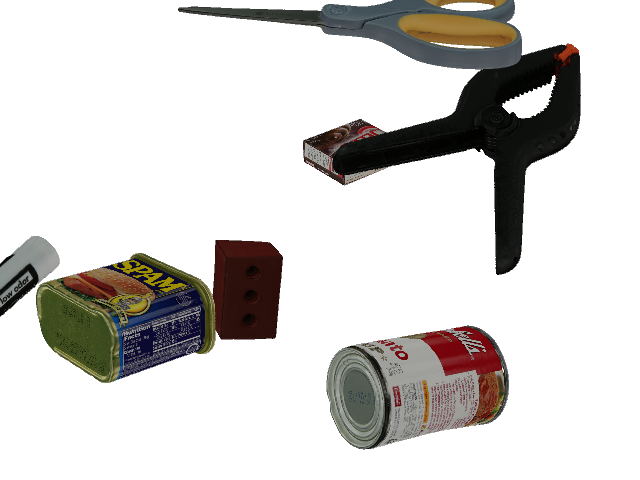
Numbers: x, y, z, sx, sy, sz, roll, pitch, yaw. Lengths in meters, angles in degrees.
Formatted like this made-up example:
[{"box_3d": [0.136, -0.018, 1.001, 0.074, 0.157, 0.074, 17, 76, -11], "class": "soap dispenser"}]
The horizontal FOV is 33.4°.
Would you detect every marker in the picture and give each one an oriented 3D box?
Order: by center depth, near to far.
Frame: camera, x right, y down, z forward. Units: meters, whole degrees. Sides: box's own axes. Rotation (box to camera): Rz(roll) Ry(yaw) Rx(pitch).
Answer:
[{"box_3d": [-0.162, 0.040, 0.470, 0.020, 0.020, 0.121, 0, 35, 39], "class": "marker"}]

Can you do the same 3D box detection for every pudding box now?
[{"box_3d": [0.045, -0.124, 1.486, 0.113, 0.039, 0.090, -26, 41, -32], "class": "pudding box"}]

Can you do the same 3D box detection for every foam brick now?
[{"box_3d": [-0.067, 0.043, 0.952, 0.053, 0.078, 0.051, 0, 14, -16], "class": "foam brick"}]

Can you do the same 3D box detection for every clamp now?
[{"box_3d": [0.137, -0.073, 0.803, 0.209, 0.165, 0.036, -37, -31, -19], "class": "clamp"}]

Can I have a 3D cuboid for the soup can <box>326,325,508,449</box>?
[{"box_3d": [0.063, 0.096, 0.702, 0.102, 0.068, 0.069, -5, 3, -33], "class": "soup can"}]

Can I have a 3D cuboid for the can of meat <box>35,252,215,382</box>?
[{"box_3d": [-0.138, 0.053, 0.748, 0.083, 0.057, 0.102, -17, 27, -41], "class": "can of meat"}]

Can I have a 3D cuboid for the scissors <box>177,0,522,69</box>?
[{"box_3d": [0.026, -0.137, 0.628, 0.202, 0.016, 0.096, 16, 41, 22], "class": "scissors"}]
